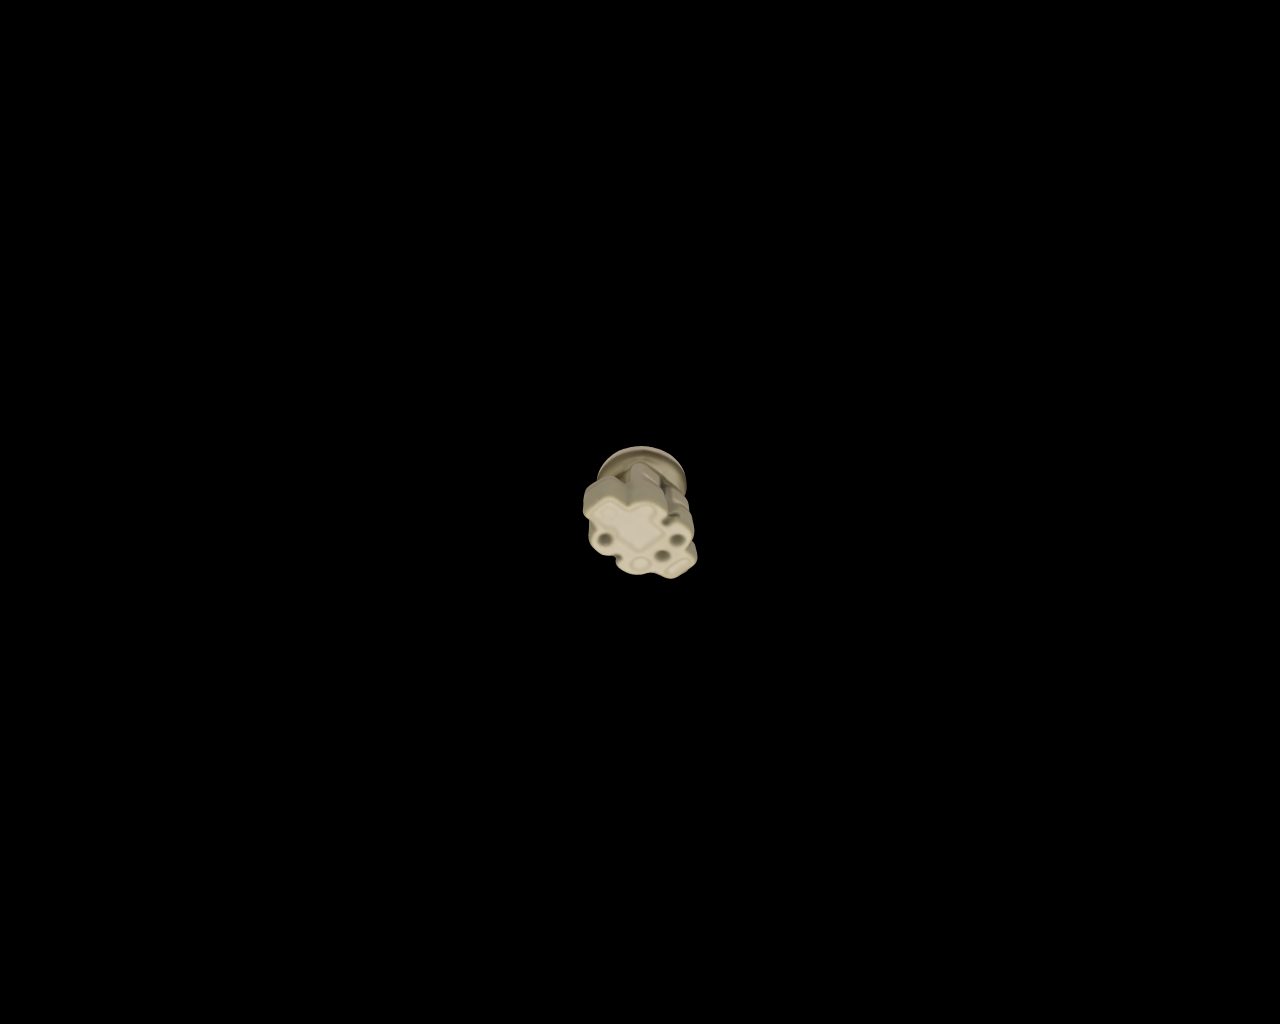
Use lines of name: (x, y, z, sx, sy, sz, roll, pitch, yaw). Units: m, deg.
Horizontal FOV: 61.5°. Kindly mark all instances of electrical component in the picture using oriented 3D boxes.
electrical component: (0.001, -0.003, 0.650, 0.058, 0.057, 0.078, -36, -58, 27)
